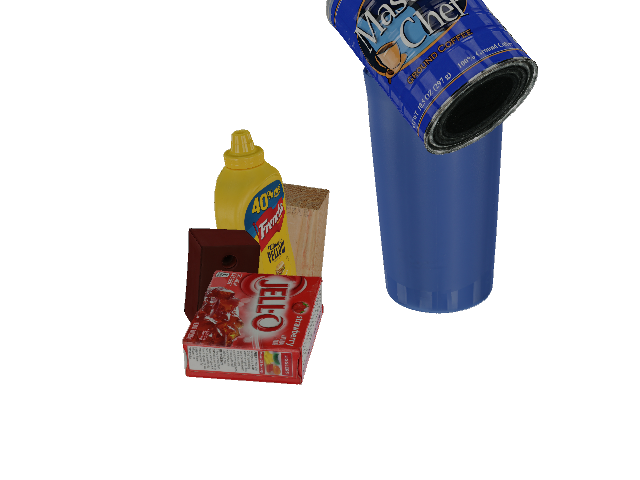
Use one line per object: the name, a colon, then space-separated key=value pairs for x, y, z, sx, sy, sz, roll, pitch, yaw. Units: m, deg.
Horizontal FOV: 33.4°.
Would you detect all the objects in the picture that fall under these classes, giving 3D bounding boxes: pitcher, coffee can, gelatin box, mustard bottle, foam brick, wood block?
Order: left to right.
foam brick: x=-0.085 y=0.033 z=0.913 sx=0.053 sy=0.078 sz=0.051 roll=0 pitch=15 yaw=-19
mustard bottle: x=-0.070 y=-0.022 z=1.112 sx=0.058 sy=0.191 sz=0.096 roll=7 pitch=27 yaw=31
gelatin box: x=-0.040 y=0.052 z=0.674 sx=0.073 sy=0.030 sz=0.089 roll=3 pitch=29 yaw=9
wood block: x=-0.046 y=0.033 z=1.489 sx=0.090 sy=0.206 sz=0.090 roll=8 pitch=22 yaw=7
coffee can: x=0.084 y=-0.152 z=0.818 sx=0.102 sy=0.140 sz=0.103 roll=-29 pitch=-21 yaw=-13
pitcher: x=0.117 y=-0.062 z=1.047 sx=0.149 sy=0.243 sz=0.145 roll=-14 pitch=25 yaw=-23
